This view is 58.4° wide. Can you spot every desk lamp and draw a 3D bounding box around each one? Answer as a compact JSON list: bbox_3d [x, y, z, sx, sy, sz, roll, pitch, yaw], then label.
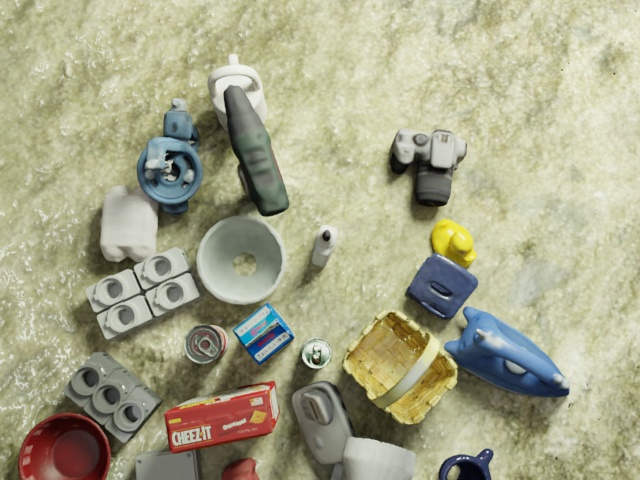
[{"bbox_3d":[0.077,0.427,0.966,0.118,0.213,0.203,15,81,1],"label":"desk lamp"}]

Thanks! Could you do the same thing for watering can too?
[{"bbox_3d":[-0.152,-0.268,1.076,0.101,0.194,0.173,-30,83,-6],"label":"watering can"}]

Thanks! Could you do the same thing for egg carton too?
[{"bbox_3d":[-0.363,-0.031,1.096,0.107,0.069,0.150,0,81,-2],"label":"egg carton"}]

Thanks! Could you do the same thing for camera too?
[{"bbox_3d":[0.209,-0.141,1.114,0.143,0.101,0.137,7,81,-1],"label":"camera"}]

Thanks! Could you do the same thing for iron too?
[{"bbox_3d":[0.367,0.222,1.043,0.258,0.141,0.119,29,82,3],"label":"iron"}]

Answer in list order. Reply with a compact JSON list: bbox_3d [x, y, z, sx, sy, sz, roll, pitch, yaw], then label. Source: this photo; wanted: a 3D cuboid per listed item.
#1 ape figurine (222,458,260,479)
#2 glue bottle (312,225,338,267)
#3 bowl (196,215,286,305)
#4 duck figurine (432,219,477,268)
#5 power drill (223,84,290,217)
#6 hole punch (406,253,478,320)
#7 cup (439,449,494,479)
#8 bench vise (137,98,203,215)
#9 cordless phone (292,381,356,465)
[{"bbox_3d":[-0.139,0.431,1.020,0.076,0.092,0.078,22,81,2],"label":"ape figurine"},{"bbox_3d":[0.010,0.004,1.049,0.037,0.173,0.078,17,81,1],"label":"glue bottle"},{"bbox_3d":[-0.146,0.041,1.089,0.167,0.074,0.167,0,81,-2],"label":"bowl"},{"bbox_3d":[0.263,0.004,1.101,0.077,0.086,0.104,-33,83,-6],"label":"duck figurine"},{"bbox_3d":[-0.117,-0.145,1.051,0.075,0.208,0.229,-21,82,-4],"label":"power drill"},{"bbox_3d":[0.230,0.090,1.084,0.108,0.091,0.101,33,82,4],"label":"hole punch"},{"bbox_3d":[0.260,0.416,1.033,0.091,0.095,0.118,43,82,5],"label":"cup"},{"bbox_3d":[-0.285,-0.164,1.042,0.121,0.219,0.207,-14,82,-3],"label":"bench vise"},{"bbox_3d":[0.010,0.323,0.994,0.094,0.185,0.147,-25,83,-5],"label":"cordless phone"}]
